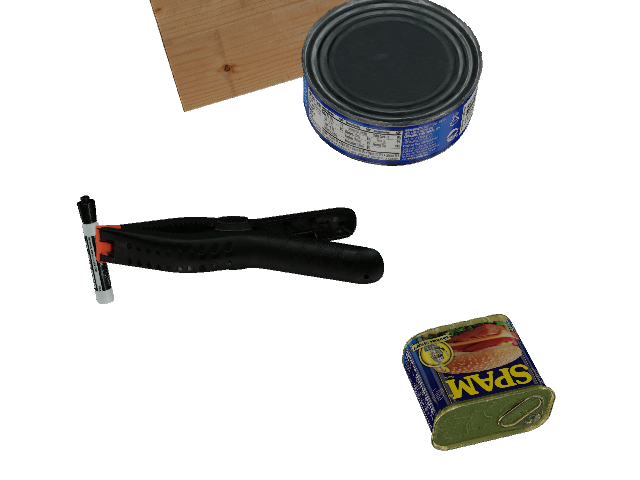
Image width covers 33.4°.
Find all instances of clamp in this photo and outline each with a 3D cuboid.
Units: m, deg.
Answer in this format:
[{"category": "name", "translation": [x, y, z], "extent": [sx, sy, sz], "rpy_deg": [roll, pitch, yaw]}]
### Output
[{"category": "clamp", "translation": [-0.058, 0.004, 0.782], "extent": [0.209, 0.036, 0.165], "rpy_deg": [-2, 12, -12]}]

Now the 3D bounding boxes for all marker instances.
[{"category": "marker", "translation": [-0.242, 0.010, 1.146], "extent": [0.020, 0.121, 0.020], "rpy_deg": [-6, 21, 2]}]

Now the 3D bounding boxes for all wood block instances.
[{"category": "wood block", "translation": [-0.051, -0.211, 1.035], "extent": [0.206, 0.090, 0.091], "rpy_deg": [-17, -43, -5]}]

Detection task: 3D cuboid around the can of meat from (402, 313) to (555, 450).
[{"category": "can of meat", "translation": [0.125, 0.112, 0.864], "extent": [0.102, 0.057, 0.084], "rpy_deg": [-11, 46, -11]}]

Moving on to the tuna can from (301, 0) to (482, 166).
[{"category": "tuna can", "translation": [0.034, -0.078, 0.517], "extent": [0.086, 0.086, 0.034], "rpy_deg": [0, -35, 0]}]
